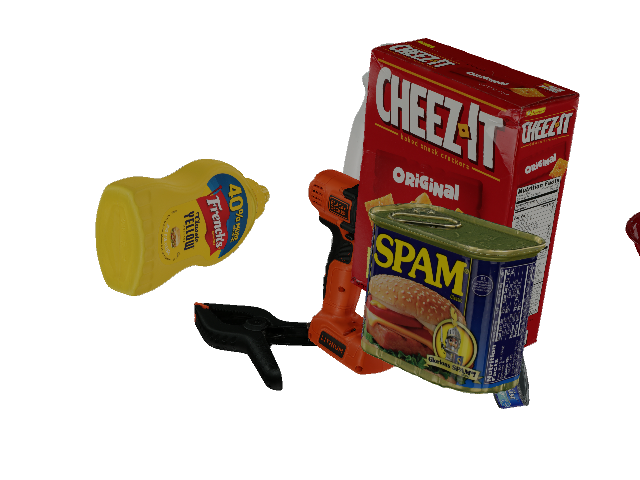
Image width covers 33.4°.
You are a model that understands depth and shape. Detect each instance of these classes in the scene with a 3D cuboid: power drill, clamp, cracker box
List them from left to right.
[{"bbox_3d":[-0.075,0.115,1.244,0.210,0.036,0.164,13,22,29],"label":"clamp"},{"bbox_3d":[0.048,0.035,1.074,0.057,0.188,0.185,-7,23,-33],"label":"power drill"},{"bbox_3d":[0.105,-0.034,0.850,0.071,0.214,0.164,-17,33,-36],"label":"cracker box"}]

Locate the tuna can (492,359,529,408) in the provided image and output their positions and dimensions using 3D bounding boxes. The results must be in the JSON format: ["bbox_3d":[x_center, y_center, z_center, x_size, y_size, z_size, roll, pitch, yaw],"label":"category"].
[{"bbox_3d":[0.224,0.157,1.276,0.034,0.086,0.086,-12,-4,17],"label":"tuna can"}]

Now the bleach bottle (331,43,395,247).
[{"bbox_3d":[0.070,-0.105,1.261,0.102,0.251,0.068,-4,19,-19],"label":"bleach bottle"}]

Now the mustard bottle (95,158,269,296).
[{"bbox_3d":[-0.111,-0.021,0.946,0.058,0.096,0.191,14,22,33],"label":"mustard bottle"}]

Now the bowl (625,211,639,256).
[{"bbox_3d":[0.407,0.013,1.135,0.162,0.055,0.162,-3,23,1],"label":"bowl"}]

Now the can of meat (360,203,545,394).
[{"bbox_3d":[0.070,0.031,0.601,0.057,0.084,0.102,-8,20,-41],"label":"can of meat"}]
